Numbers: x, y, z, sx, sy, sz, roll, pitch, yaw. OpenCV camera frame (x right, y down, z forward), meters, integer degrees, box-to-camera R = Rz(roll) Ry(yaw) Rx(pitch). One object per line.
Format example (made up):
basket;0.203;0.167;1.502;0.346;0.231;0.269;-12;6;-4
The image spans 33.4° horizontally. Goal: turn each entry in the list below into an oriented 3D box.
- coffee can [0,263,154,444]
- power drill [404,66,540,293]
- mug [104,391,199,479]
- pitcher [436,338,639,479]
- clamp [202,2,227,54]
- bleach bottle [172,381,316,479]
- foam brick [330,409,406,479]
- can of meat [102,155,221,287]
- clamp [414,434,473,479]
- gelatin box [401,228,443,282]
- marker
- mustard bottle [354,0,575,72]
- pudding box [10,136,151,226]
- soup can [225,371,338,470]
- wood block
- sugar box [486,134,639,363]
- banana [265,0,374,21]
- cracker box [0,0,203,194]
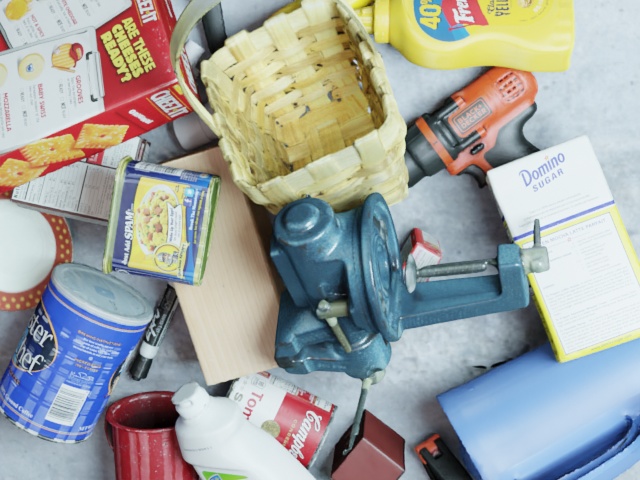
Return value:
coffee can;-0.235;0.107;1.018;0.103;0.102;0.140;28;102;0
power drill;0.156;-0.045;0.976;0.184;0.057;0.187;-37;95;10
mug;-0.169;0.200;1.043;0.117;0.093;0.081;11;109;34
pitcher;0.239;0.149;0.954;0.243;0.145;0.149;-29;65;2
clamp;-0.091;-0.280;0.937;0.164;0.036;0.209;-40;118;7
bleach bottle;-0.051;0.228;0.996;0.103;0.068;0.250;-17;120;31
foam brick;0.046;0.209;1.023;0.051;0.078;0.053;38;101;-4
can of meat;-0.135;-0.015;0.917;0.084;0.057;0.102;10;101;1
clamp;0.150;0.265;1.009;0.039;0.120;0.171;-35;93;-17
gelatin box;0.080;0.038;0.990;0.030;0.073;0.089;29;101;-2
marker;-0.158;0.085;1.049;0.020;0.020;0.121;25;102;0
mustard bottle;0.124;-0.193;0.939;0.191;0.058;0.096;1;60;6
pudding box;-0.226;-0.065;1.007;0.113;0.039;0.090;12;84;5
soup can;-0.042;0.169;1.029;0.102;0.068;0.068;26;102;1
wood block;-0.088;0.018;0.994;0.091;0.090;0.206;-16;98;8
sugar box;0.216;0.008;0.912;0.093;0.048;0.176;-20;80;5
banana;0.035;-0.246;0.958;0.069;0.037;0.198;38;99;-9
cracker box;-0.230;-0.157;0.957;0.214;0.072;0.164;-21;71;9
